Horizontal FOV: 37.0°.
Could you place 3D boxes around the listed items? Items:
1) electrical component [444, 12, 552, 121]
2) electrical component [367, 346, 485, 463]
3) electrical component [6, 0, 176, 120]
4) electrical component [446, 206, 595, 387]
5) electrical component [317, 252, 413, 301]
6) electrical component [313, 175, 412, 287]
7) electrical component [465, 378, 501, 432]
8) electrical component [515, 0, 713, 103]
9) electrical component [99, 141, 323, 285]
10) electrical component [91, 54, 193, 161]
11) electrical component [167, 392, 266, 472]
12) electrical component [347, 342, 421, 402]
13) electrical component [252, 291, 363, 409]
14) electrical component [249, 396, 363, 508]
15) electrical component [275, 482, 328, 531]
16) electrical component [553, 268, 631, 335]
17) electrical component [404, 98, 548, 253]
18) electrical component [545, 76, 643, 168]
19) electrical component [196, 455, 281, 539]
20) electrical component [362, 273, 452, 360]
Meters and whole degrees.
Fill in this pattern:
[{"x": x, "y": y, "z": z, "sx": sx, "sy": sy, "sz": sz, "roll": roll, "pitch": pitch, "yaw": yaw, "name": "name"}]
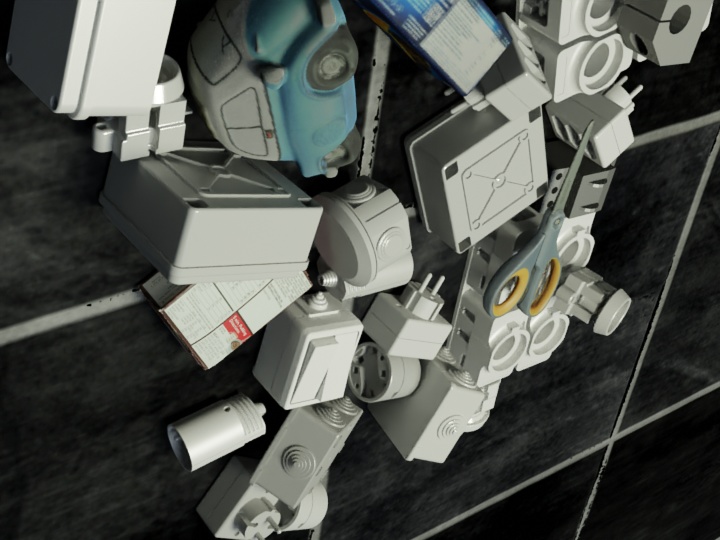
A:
[{"x": 0.101, "y": -0.152, "z": 0.857, "sx": 0.077, "sy": 0.065, "sz": 0.047, "roll": -29, "pitch": 149, "yaw": 24, "name": "electrical component"}, {"x": 0.063, "y": 0.125, "z": 1.028, "sx": 0.048, "sy": 0.099, "sz": 0.099, "roll": 17, "pitch": 110, "yaw": -36, "name": "electrical component"}, {"x": -0.151, "y": -0.149, "z": 0.604, "sx": 0.057, "sy": 0.078, "sz": 0.113, "roll": -8, "pitch": 127, "yaw": -42, "name": "electrical component"}, {"x": 0.157, "y": 0.019, "z": 1.054, "sx": 0.105, "sy": 0.060, "sz": 0.186, "roll": -17, "pitch": 133, "yaw": -33, "name": "electrical component"}, {"x": 0.000, "y": 0.000, "z": 0.903, "sx": 0.081, "sy": 0.043, "sz": 0.043, "roll": -14, "pitch": 131, "yaw": -35, "name": "electrical component"}, {"x": -0.001, "y": -0.031, "z": 0.847, "sx": 0.051, "sy": 0.080, "sz": 0.080, "roll": -31, "pitch": 139, "yaw": -26, "name": "electrical component"}, {"x": 0.107, "y": 0.128, "z": 1.105, "sx": 0.078, "sy": 0.058, "sz": 0.057, "roll": -17, "pitch": 130, "yaw": -33, "name": "electrical component"}, {"x": 0.221, "y": -0.225, "z": 0.902, "sx": 0.186, "sy": 0.060, "sz": 0.105, "roll": -28, "pitch": 138, "yaw": -23, "name": "electrical component"}, {"x": -0.100, "y": -0.042, "z": 0.720, "sx": 0.109, "sy": 0.109, "sz": 0.056, "roll": -3, "pitch": 122, "yaw": -42, "name": "electrical component"}, {"x": -0.137, "y": -0.106, "z": 0.681, "sx": 0.066, "sy": 0.048, "sz": 0.055, "roll": -17, "pitch": 141, "yaw": -33, "name": "electrical component"}, {"x": -0.117, "y": 0.133, "z": 0.908, "sx": 0.081, "sy": 0.043, "sz": 0.043, "roll": -24, "pitch": 136, "yaw": -27, "name": "electrical component"}, {"x": 0.023, "y": 0.094, "z": 0.999, "sx": 0.047, "sy": 0.055, "sz": 0.055, "roll": 4, "pitch": 120, "yaw": -49, "name": "electrical component"}, {"x": -0.041, "y": 0.064, "z": 0.906, "sx": 0.062, "sy": 0.061, "sz": 0.096, "roll": -7, "pitch": 127, "yaw": -40, "name": "electrical component"}, {"x": -0.046, "y": 0.156, "z": 0.961, "sx": 0.099, "sy": 0.048, "sz": 0.100, "roll": -59, "pitch": 171, "yaw": 15, "name": "electrical component"}, {"x": -0.064, "y": 0.221, "z": 1.027, "sx": 0.047, "sy": 0.055, "sz": 0.055, "roll": 20, "pitch": 108, "yaw": -54, "name": "electrical component"}, {"x": 0.222, "y": 0.030, "z": 1.020, "sx": 0.066, "sy": 0.055, "sz": 0.048, "roll": -14, "pitch": 134, "yaw": -57, "name": "electrical component"}, {"x": 0.101, "y": -0.088, "z": 0.911, "sx": 0.109, "sy": 0.056, "sz": 0.108, "roll": -35, "pitch": 140, "yaw": -16, "name": "electrical component"}, {"x": 0.220, "y": -0.144, "z": 0.967, "sx": 0.077, "sy": 0.066, "sz": 0.047, "roll": -43, "pitch": 142, "yaw": -6, "name": "electrical component"}, {"x": -0.098, "y": 0.219, "z": 0.974, "sx": 0.047, "sy": 0.077, "sz": 0.065, "roll": 24, "pitch": 105, "yaw": -50, "name": "electrical component"}, {"x": 0.051, "y": 0.036, "z": 0.980, "sx": 0.066, "sy": 0.047, "sz": 0.076, "roll": 11, "pitch": 114, "yaw": -48, "name": "electrical component"}]
